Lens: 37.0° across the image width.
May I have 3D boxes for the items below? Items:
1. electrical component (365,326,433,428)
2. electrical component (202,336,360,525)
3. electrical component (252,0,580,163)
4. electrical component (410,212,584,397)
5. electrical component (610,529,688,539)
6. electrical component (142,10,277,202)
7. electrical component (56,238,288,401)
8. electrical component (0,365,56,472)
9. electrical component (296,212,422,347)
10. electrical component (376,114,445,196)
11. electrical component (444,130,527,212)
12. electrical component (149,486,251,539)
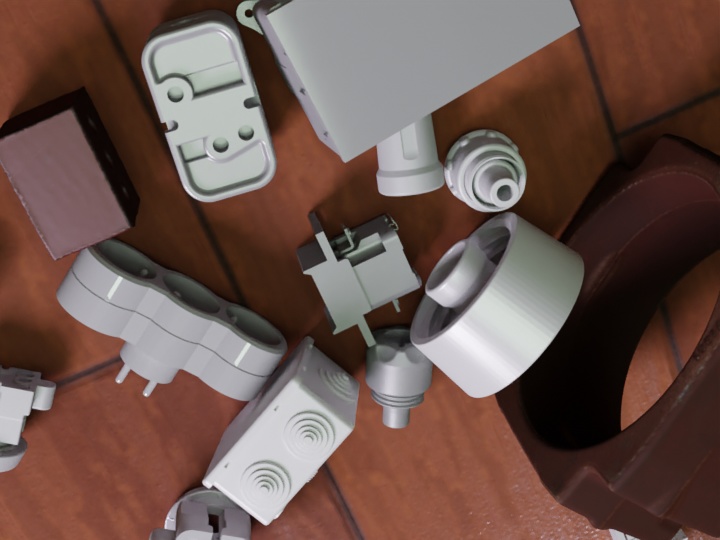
[{"bbox_3d":[0.025,0.070,0.690,0.043,0.043,0.062,-1,111,-8],"label":"electrical component"},{"bbox_3d":[-0.045,0.098,0.662,0.048,0.099,0.099,40,101,-6],"label":"electrical component"},{"bbox_3d":[0.028,-0.139,0.590,0.150,0.061,0.089,-31,112,-5],"label":"electrical component"},{"bbox_3d":[0.075,0.015,0.644,0.060,0.108,0.108,37,102,-12],"label":"electrical component"},{"bbox_3d":[0.203,0.194,0.751,0.042,0.063,0.081,-24,112,0],"label":"electrical component"},{"bbox_3d":[-0.084,-0.094,0.604,0.054,0.059,0.095,-16,112,-1],"label":"electrical component"},{"bbox_3d":[-0.121,0.044,0.655,0.138,0.052,0.073,29,104,-18],"label":"electrical component"},{"bbox_3d":[-0.227,0.091,0.663,0.066,0.048,0.055,13,101,-13],"label":"electrical component"},{"bbox_3d":[0.000,0.000,0.661,0.064,0.042,0.081,-26,112,-1],"label":"electrical component"},{"bbox_3d":[0.028,-0.071,0.640,0.040,0.040,0.046,-10,106,-4],"label":"electrical component"},{"bbox_3d":[0.079,-0.055,0.640,0.048,0.062,0.048,-3,111,-7],"label":"electrical component"},{"bbox_3d":[-0.100,0.179,0.707,0.078,0.057,0.058,13,108,-12],"label":"electrical component"}]
